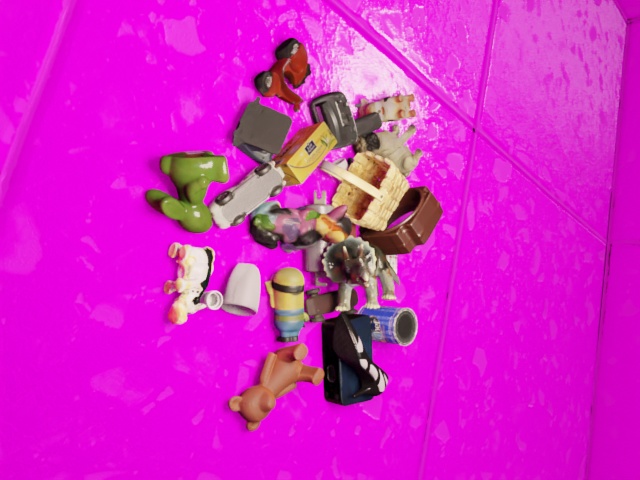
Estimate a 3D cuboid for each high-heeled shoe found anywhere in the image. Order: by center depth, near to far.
[{"bbox_3d":[0.114,0.286,1.365,0.145,0.086,0.248,-18,102,-45],"label":"high-heeled shoe"}]

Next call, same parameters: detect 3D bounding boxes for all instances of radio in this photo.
[{"bbox_3d":[0.074,0.316,1.427,0.131,0.073,0.229,-3,89,-42],"label":"radio"}]

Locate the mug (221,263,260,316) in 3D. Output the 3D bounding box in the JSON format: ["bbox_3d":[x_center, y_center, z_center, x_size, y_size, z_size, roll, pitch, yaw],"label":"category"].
[{"bbox_3d":[-0.166,0.112,1.210,0.109,0.081,0.107,51,44,-58],"label":"mug"}]

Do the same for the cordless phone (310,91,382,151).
[{"bbox_3d":[0.077,-0.324,1.406,0.184,0.089,0.146,-25,106,-21],"label":"cordless phone"}]

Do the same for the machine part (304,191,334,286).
[{"bbox_3d":[-0.003,-0.004,1.363,0.079,0.079,0.243,0,90,-43],"label":"machine part"}]

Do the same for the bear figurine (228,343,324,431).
[{"bbox_3d":[-0.103,0.336,1.226,0.196,0.132,0.120,-47,116,-40],"label":"bear figurine"}]

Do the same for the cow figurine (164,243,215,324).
[{"bbox_3d":[-0.269,0.093,1.122,0.098,0.068,0.167,11,82,-48],"label":"cow figurine"}]

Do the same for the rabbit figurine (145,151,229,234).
[{"bbox_3d":[-0.265,-0.090,1.102,0.159,0.121,0.170,-14,113,-39],"label":"rabbit figurine"}]

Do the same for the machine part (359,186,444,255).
[{"bbox_3d":[0.222,-0.055,1.488,0.087,0.201,0.201,51,58,-27],"label":"machine part"}]

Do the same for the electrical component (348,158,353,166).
[{"bbox_3d":[0.100,-0.182,1.502,0.063,0.021,0.094,-4,92,-43],"label":"electrical component"}]

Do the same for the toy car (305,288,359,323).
[{"bbox_3d":[0.028,0.161,1.401,0.202,0.053,0.089,-7,89,-47],"label":"toy car"}]

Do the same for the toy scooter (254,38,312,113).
[{"bbox_3d":[-0.073,-0.393,1.314,0.135,0.075,0.184,45,63,-31],"label":"toy scooter"}]

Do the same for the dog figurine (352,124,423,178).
[{"bbox_3d":[0.183,-0.240,1.544,0.190,0.121,0.172,-24,102,-26],"label":"dog figurine"}]

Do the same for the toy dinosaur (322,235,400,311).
[{"bbox_3d":[0.122,0.072,1.394,0.405,0.131,0.192,-17,104,-67],"label":"toy dinosaur"}]

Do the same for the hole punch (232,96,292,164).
[{"bbox_3d":[-0.138,-0.246,1.253,0.116,0.092,0.142,25,72,-8],"label":"hole punch"}]

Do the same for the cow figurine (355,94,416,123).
[{"bbox_3d":[0.185,-0.371,1.536,0.195,0.127,0.085,-27,108,-55],"label":"cow figurine"}]

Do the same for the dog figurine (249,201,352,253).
[{"bbox_3d":[-0.035,-0.035,1.239,0.191,0.219,0.108,18,73,-42],"label":"dog figurine"}]

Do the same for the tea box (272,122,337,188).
[{"bbox_3d":[-0.046,-0.208,1.317,0.169,0.098,0.068,-51,120,-29],"label":"tea box"}]

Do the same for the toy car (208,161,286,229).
[{"bbox_3d":[-0.162,-0.102,1.216,0.202,0.056,0.073,-40,116,-22],"label":"toy car"}]

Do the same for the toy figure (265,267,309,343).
[{"bbox_3d":[-0.072,0.155,1.284,0.082,0.089,0.180,1,86,-51],"label":"toy figure"}]
